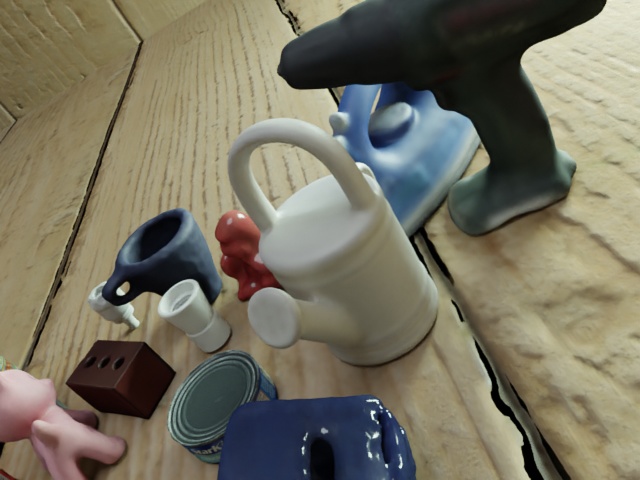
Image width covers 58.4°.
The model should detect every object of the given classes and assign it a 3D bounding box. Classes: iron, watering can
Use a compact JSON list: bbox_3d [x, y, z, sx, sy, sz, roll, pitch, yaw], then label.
[{"bbox_3d":[0.063,-0.107,0.545,0.118,0.142,0.259,0,46,40],"label":"iron"},{"bbox_3d":[0.006,0.001,0.409,0.100,0.195,0.172,-23,35,16],"label":"watering can"}]

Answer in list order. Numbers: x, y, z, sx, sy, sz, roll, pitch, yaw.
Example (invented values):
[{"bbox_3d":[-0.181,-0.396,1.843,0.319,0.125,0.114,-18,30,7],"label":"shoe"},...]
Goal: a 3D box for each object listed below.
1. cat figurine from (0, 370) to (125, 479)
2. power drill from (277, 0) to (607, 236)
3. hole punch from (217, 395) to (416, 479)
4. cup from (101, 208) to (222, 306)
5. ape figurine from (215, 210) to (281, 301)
[{"bbox_3d":[-0.250,0.157,0.499,0.127,0.118,0.067,8,52,45],"label":"cat figurine"},{"bbox_3d":[0.111,-0.109,0.445,0.229,0.209,0.075,-26,34,11],"label":"power drill"},{"bbox_3d":[0.002,0.140,0.330,0.101,0.091,0.108,-25,35,14],"label":"hole punch"},{"bbox_3d":[-0.154,0.039,0.587,0.091,0.095,0.118,16,57,49],"label":"cup"},{"bbox_3d":[-0.068,0.010,0.554,0.076,0.092,0.077,-42,34,-12],"label":"ape figurine"}]
